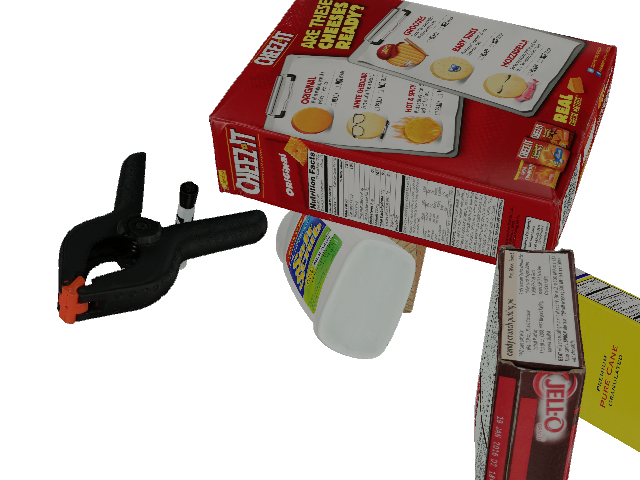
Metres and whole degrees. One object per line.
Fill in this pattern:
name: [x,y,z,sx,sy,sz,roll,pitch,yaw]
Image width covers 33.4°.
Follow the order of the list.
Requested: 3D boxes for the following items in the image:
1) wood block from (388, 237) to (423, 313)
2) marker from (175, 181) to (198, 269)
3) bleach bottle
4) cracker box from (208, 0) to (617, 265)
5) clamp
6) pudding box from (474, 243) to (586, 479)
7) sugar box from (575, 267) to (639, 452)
wood block: [0.068,-0.011,1.151,0.091,0.090,0.206,5,25,9]
marker: [-0.141,-0.015,1.100,0.020,0.020,0.121,0,-42,-16]
bleach bottle: [0.004,0.021,0.970,0.068,0.102,0.251,21,5,-20]
cracker box: [0.062,-0.076,0.675,0.214,0.072,0.164,15,47,16]
clamp: [-0.130,-0.005,0.738,0.120,0.039,0.171,27,37,24]
pudding box: [0.090,0.064,0.467,0.039,0.090,0.113,6,25,6]
sugar box: [0.205,0.085,0.746,0.048,0.093,0.176,-16,30,-39]
